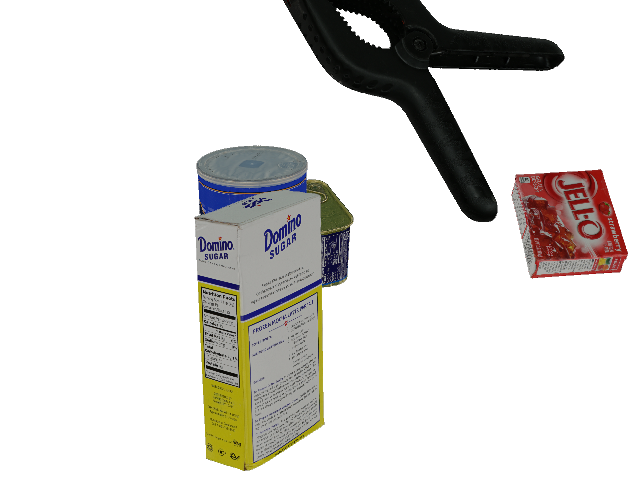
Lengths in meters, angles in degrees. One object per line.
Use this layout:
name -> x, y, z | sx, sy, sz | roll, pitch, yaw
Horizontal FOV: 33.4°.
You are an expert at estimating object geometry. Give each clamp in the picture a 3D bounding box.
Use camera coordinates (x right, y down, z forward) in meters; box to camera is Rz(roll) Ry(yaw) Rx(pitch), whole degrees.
clamp -> 0.062, -0.115, 0.727 | 0.210, 0.164, 0.036 | 26, -30, -11

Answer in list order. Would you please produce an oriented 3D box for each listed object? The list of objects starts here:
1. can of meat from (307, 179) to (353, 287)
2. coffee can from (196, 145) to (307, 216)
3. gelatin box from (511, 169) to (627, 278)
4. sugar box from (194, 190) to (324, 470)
can of meat -> -0.006, -0.007, 1.218 | 0.057, 0.084, 0.102 | -14, 39, -20
coffee can -> -0.063, -0.008, 1.009 | 0.103, 0.140, 0.103 | 0, 23, 0
gelatin box -> 0.198, -0.015, 0.855 | 0.073, 0.089, 0.030 | -3, -36, -2
sugar box -> -0.040, 0.059, 0.735 | 0.048, 0.176, 0.093 | 8, 18, 34
